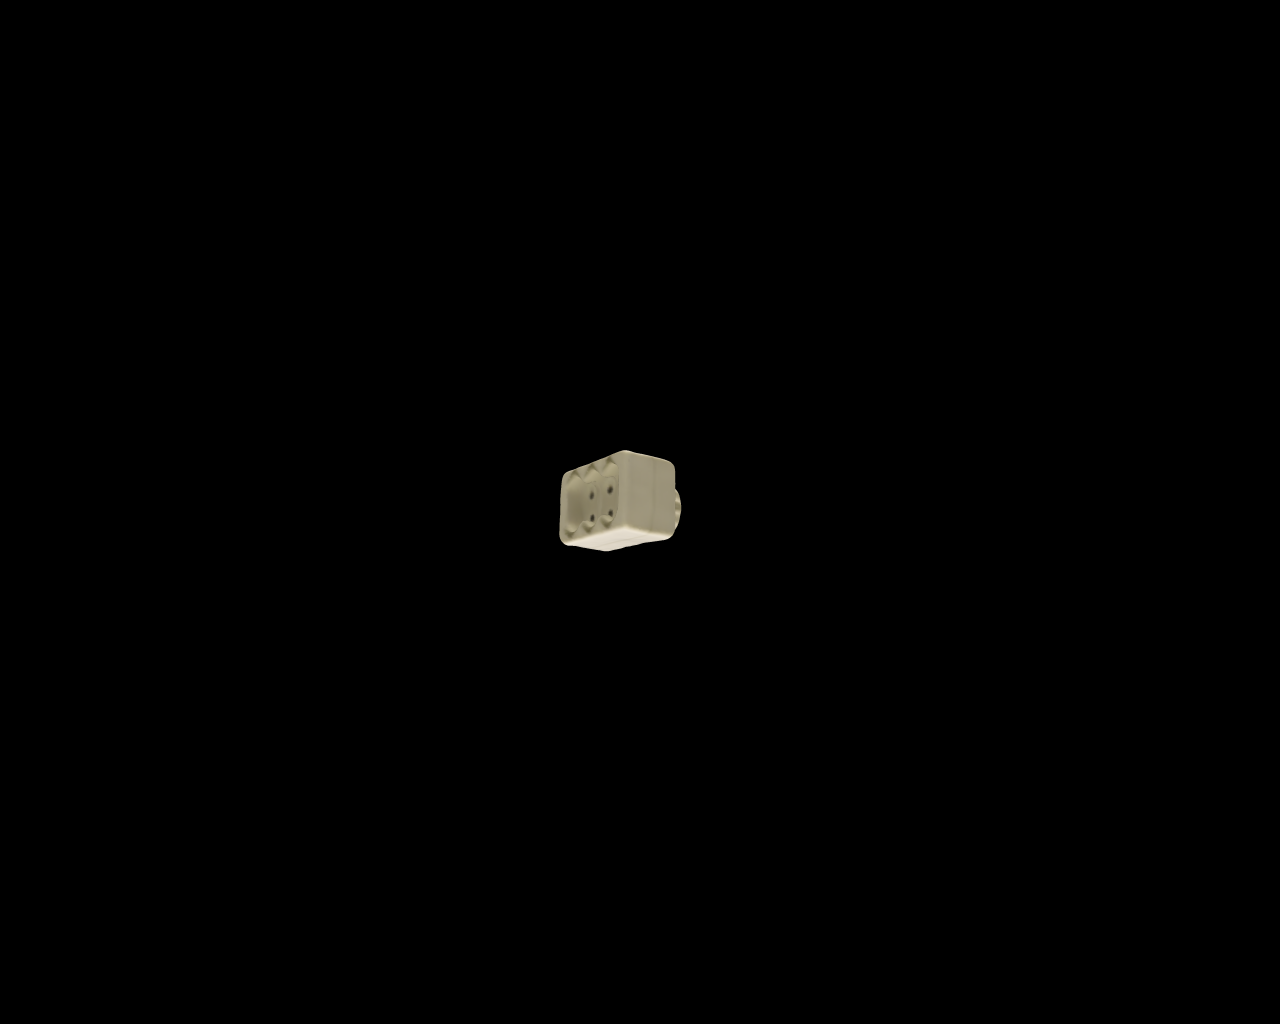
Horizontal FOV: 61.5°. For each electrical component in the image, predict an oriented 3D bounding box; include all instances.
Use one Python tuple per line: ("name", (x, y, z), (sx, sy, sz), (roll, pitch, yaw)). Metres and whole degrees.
("electrical component", (0.001, -0.003, 0.650), (0.077, 0.047, 0.065), (11, -17, -38))
